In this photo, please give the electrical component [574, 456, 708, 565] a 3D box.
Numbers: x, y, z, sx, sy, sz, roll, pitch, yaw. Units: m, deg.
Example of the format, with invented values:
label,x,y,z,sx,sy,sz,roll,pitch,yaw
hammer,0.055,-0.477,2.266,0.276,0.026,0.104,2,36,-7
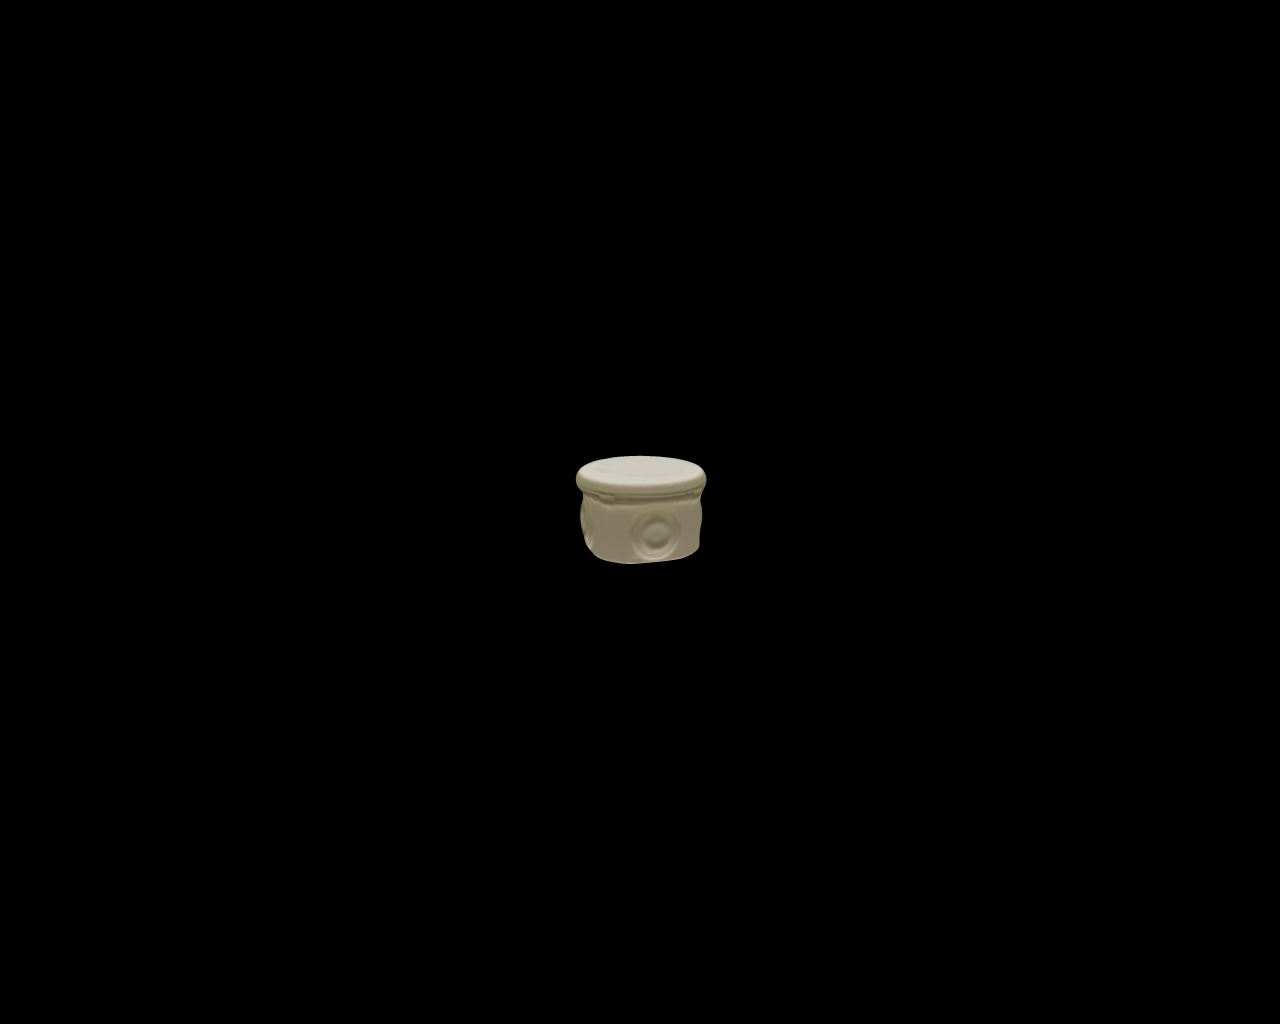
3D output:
label,x,y,z,sx,sy,sz,roll,pitch,yaw
electrical component,0.001,-0.003,0.650,0.080,0.051,0.080,0,15,0
